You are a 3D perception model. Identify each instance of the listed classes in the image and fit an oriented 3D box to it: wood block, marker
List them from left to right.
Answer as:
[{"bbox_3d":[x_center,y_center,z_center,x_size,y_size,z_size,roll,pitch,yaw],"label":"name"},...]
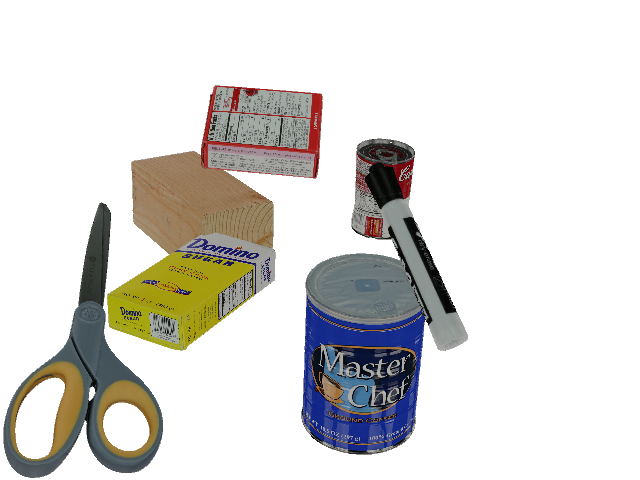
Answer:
[{"bbox_3d":[-0.145,-0.031,1.282,0.090,0.090,0.206,-12,27,-30],"label":"wood block"},{"bbox_3d":[0.054,0.007,0.626,0.020,0.121,0.020,-18,-22,-8],"label":"marker"}]

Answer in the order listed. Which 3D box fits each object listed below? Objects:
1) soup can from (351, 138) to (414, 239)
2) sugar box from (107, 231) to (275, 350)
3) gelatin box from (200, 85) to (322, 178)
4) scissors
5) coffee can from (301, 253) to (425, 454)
[{"bbox_3d":[0.072,-0.060,1.258,0.068,0.102,0.068,3,27,-2],"label":"soup can"},{"bbox_3d":[-0.130,0.047,1.107,0.093,0.048,0.176,15,31,24],"label":"sugar box"},{"bbox_3d":[-0.044,-0.084,0.822,0.089,0.030,0.073,4,44,-1],"label":"gelatin box"},{"bbox_3d":[-0.124,0.060,0.644,0.096,0.201,0.016,19,-43,-2],"label":"scissors"},{"bbox_3d":[0.036,0.096,0.916,0.103,0.140,0.103,2,29,-1],"label":"coffee can"}]
